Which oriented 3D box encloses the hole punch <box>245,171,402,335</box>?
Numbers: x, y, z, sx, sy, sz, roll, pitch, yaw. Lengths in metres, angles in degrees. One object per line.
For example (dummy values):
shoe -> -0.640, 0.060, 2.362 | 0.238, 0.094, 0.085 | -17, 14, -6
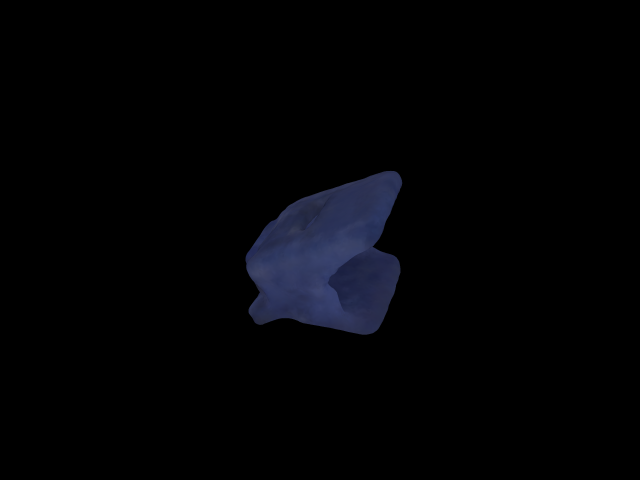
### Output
hole punch -> 0.004, 0.001, 0.400 | 0.101, 0.091, 0.109 | 8, 32, 14
